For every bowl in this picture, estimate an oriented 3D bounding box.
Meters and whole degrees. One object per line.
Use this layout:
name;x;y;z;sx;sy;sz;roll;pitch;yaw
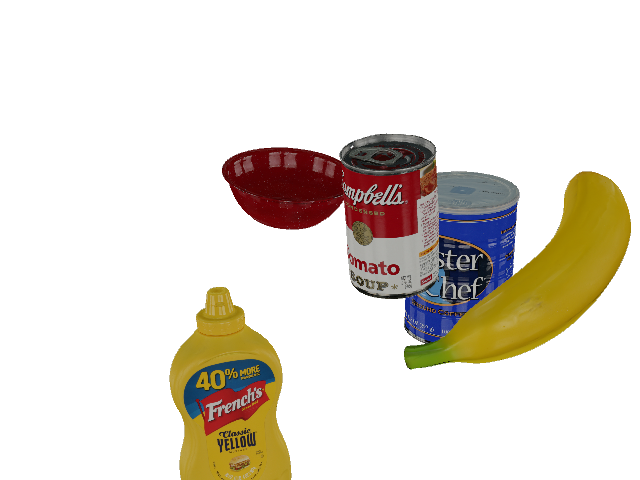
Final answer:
bowl;-0.039;-0.057;1.276;0.162;0.055;0.162;5;26;-3

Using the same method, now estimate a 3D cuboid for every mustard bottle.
mustard bottle;-0.079;0.132;0.917;0.096;0.192;0.058;-8;18;-13

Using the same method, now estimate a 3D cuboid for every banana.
banana;0.122;0.010;0.559;0.070;0.037;0.197;13;36;37

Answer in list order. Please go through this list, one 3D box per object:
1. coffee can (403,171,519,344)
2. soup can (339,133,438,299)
coffee can;0.131;0.017;1.001;0.103;0.140;0.103;-1;22;0
soup can;0.051;-0.018;0.770;0.068;0.102;0.068;-4;27;2
